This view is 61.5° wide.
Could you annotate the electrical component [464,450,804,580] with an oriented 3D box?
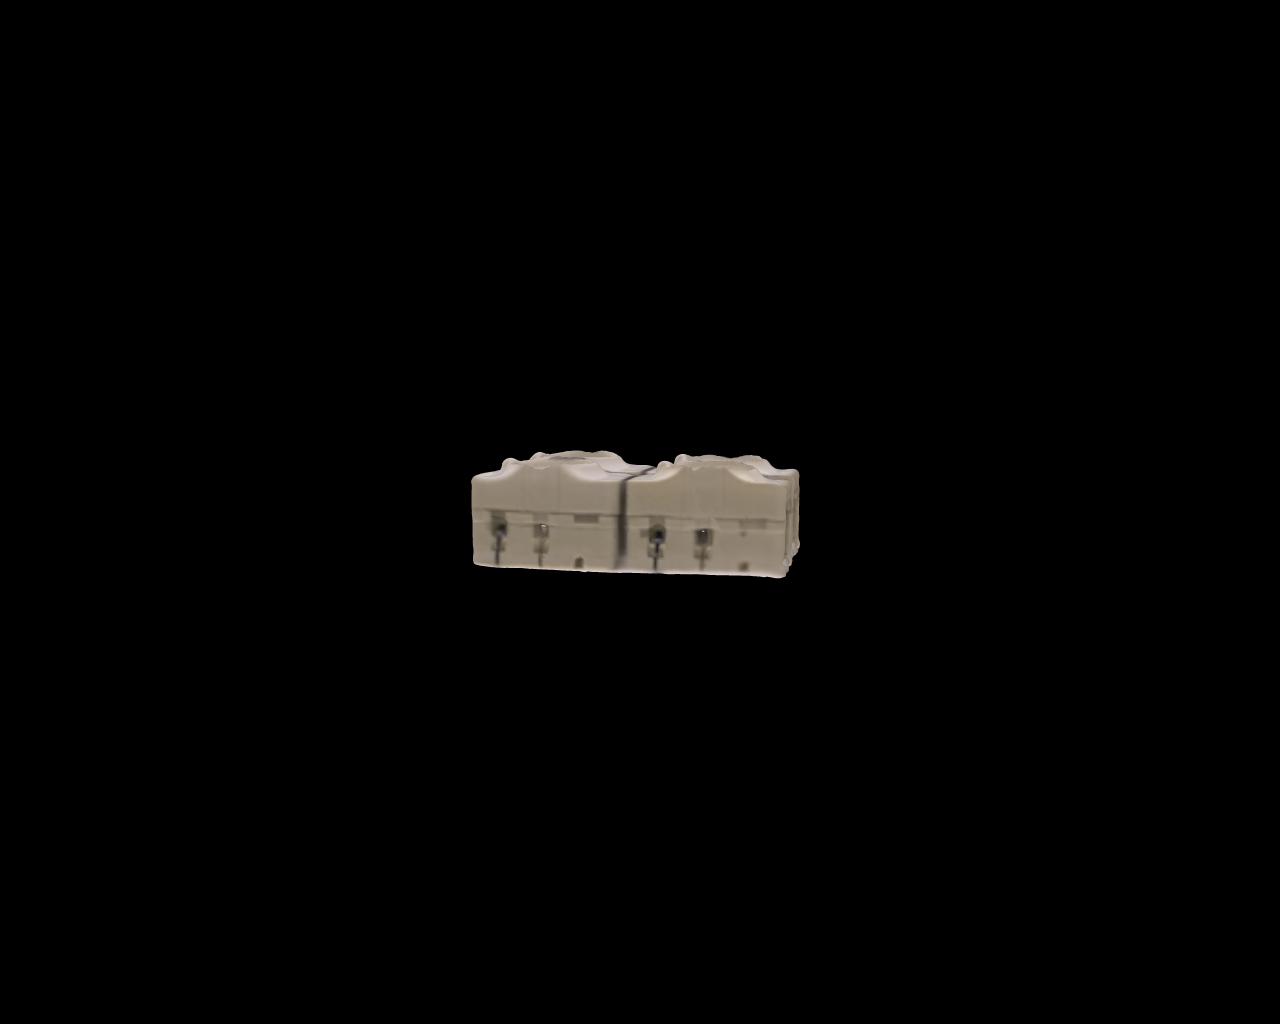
[{"bbox_3d":[0.001,-0.003,0.650,0.186,0.060,0.105,2,8,14],"label":"electrical component"}]
